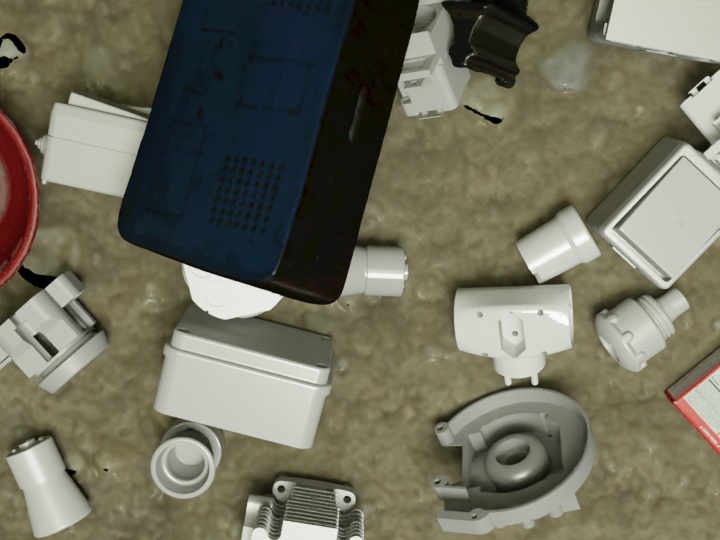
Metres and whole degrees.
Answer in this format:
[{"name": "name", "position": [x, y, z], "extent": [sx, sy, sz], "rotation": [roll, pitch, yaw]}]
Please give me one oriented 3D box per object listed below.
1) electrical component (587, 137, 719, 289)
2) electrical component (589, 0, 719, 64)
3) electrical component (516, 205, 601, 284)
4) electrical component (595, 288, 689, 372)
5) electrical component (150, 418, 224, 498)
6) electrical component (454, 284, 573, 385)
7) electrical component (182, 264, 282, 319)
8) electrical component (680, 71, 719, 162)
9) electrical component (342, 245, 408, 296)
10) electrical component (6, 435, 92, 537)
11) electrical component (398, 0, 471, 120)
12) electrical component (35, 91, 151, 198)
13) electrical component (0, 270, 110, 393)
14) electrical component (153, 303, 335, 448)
[{"name": "electrical component", "position": [0.210, -0.043, 0.720], "extent": [0.062, 0.061, 0.096], "rotation": [41, 99, -7]}, {"name": "electrical component", "position": [0.209, -0.213, 0.685], "extent": [0.089, 0.061, 0.150], "rotation": [10, 101, -2]}, {"name": "electrical component", "position": [0.135, -0.016, 0.737], "extent": [0.046, 0.040, 0.040], "rotation": [-31, 99, 12]}, {"name": "electrical component", "position": [0.198, 0.037, 0.745], "extent": [0.062, 0.048, 0.048], "rotation": [-35, 99, 0]}, {"name": "electrical component", "position": [-0.121, 0.130, 0.760], "extent": [0.045, 0.055, 0.045], "rotation": [0, 101, 1]}, {"name": "electrical component", "position": [0.109, 0.048, 0.745], "extent": [0.077, 0.043, 0.079], "rotation": [-2, 121, 14]}, {"name": "electrical component", "position": [-0.082, -0.007, 0.735], "extent": [0.080, 0.051, 0.080], "rotation": [0, 101, 0]}, {"name": "electrical component", "position": [0.248, -0.097, 0.703], "extent": [0.042, 0.081, 0.063], "rotation": [-46, 69, 30]}, {"name": "electrical component", "position": [0.000, 0.000, 0.741], "extent": [0.065, 0.044, 0.044], "rotation": [2, 101, -5]}, {"name": "electrical component", "position": [-0.226, 0.153, 0.774], "extent": [0.044, 0.044, 0.065], "rotation": [-23, 95, 5]}, {"name": "electrical component", "position": [0.042, -0.137, 0.697], "extent": [0.042, 0.081, 0.063], "rotation": [-5, 132, 29]}, {"name": "electrical component", "position": [-0.167, -0.084, 0.715], "extent": [0.096, 0.061, 0.061], "rotation": [12, 101, -2]}, {"name": "electrical component", "position": [-0.212, 0.047, 0.744], "extent": [0.078, 0.058, 0.057], "rotation": [-40, 95, 8]}, {"name": "electrical component", "position": [-0.077, 0.070, 0.736], "extent": [0.113, 0.078, 0.057], "rotation": [15, 104, -3]}]
